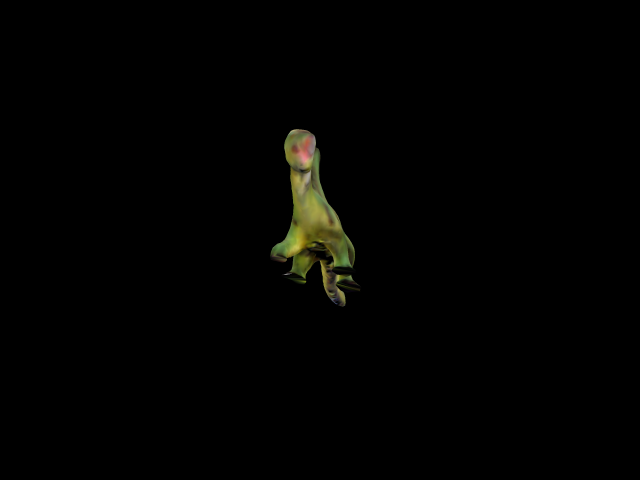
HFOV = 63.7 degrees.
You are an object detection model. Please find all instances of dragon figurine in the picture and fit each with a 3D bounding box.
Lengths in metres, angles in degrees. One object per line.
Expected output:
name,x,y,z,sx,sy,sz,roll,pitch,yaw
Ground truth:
dragon figurine,0.003,-0.043,0.850,0.122,0.247,0.404,-3,-20,7
